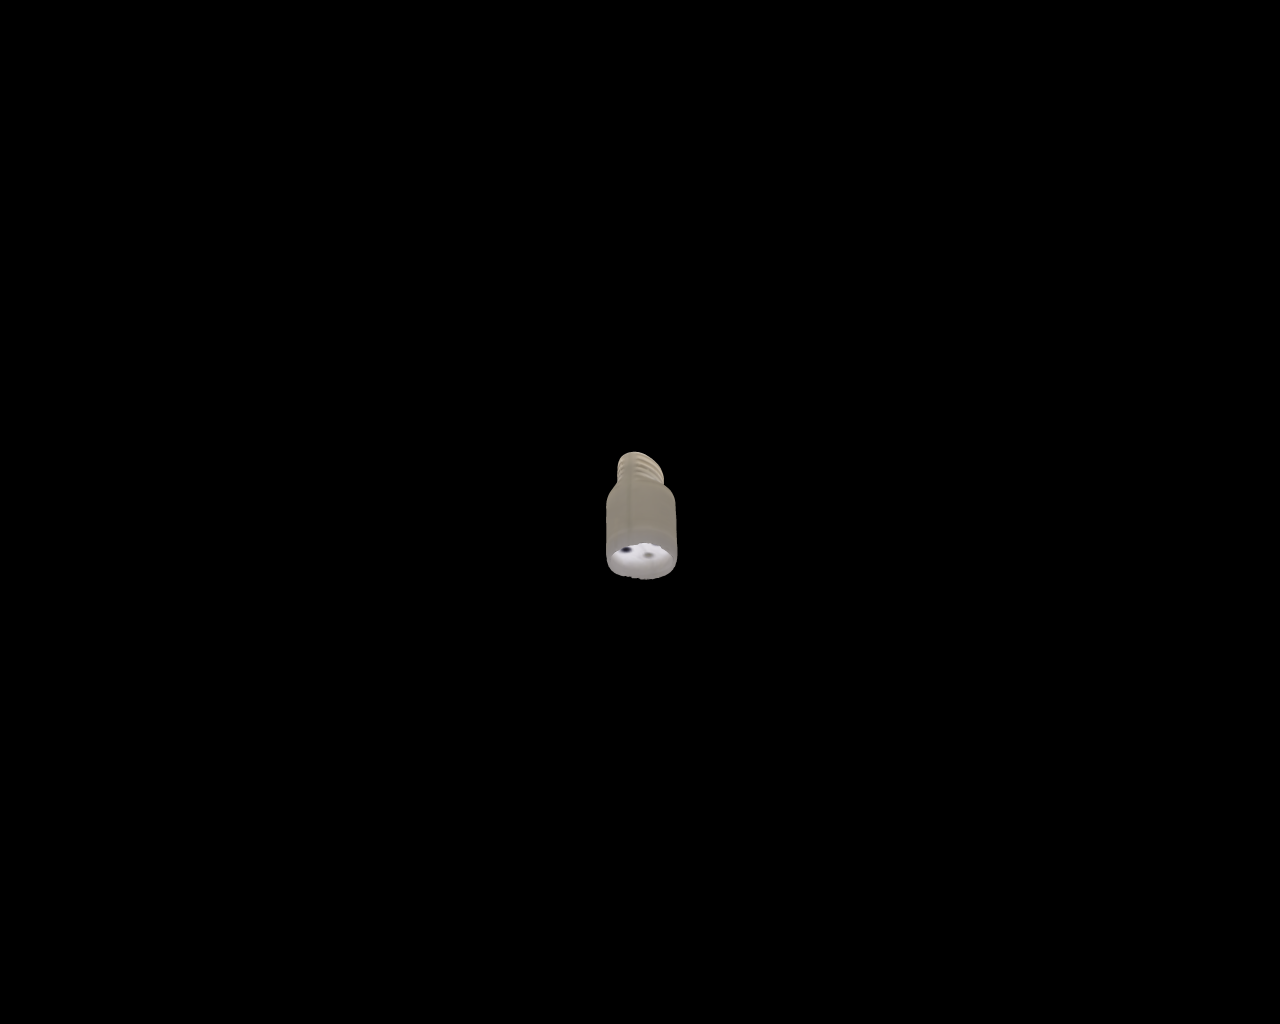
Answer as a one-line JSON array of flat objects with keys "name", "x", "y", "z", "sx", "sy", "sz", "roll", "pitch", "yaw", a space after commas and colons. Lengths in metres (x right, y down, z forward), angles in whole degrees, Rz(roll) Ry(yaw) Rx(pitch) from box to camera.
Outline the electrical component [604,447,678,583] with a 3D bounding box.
[{"name": "electrical component", "x": 0.001, "y": -0.003, "z": 0.650, "sx": 0.043, "sy": 0.081, "sz": 0.043, "roll": 0, "pitch": -34, "yaw": 0}]
